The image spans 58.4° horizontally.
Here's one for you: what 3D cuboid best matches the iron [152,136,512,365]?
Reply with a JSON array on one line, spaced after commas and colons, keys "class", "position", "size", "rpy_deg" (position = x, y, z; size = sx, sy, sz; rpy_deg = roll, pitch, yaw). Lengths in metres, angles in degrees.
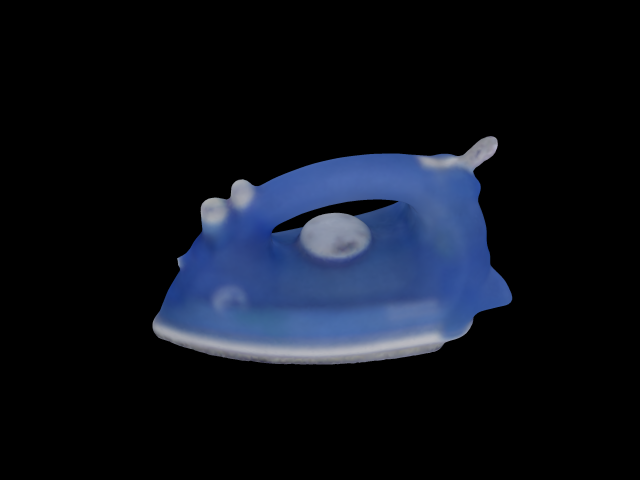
[{"class": "iron", "position": [0.004, 0.001, 0.400], "size": [0.258, 0.141, 0.118], "rpy_deg": [-7, 39, -9]}]
